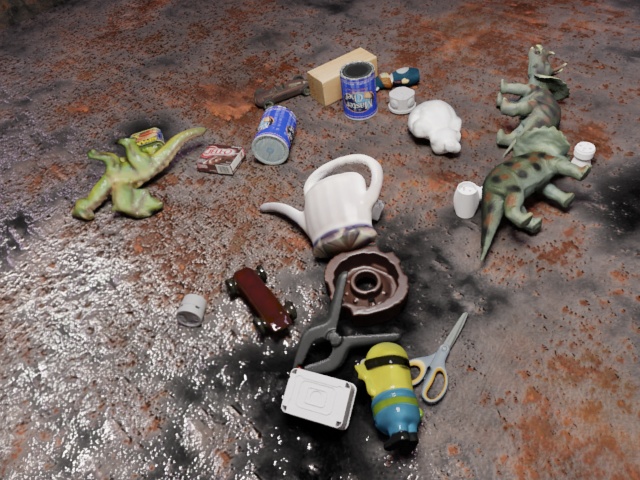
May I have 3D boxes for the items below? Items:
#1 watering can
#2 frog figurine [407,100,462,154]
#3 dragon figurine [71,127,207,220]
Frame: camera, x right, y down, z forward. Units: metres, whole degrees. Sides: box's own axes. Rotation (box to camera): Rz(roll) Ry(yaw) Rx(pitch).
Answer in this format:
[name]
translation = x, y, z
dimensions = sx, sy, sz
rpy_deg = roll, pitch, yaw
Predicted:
[watering can]
translation = 0.004, -0.059, 1.180
dimensions = 0.344, 0.103, 0.229
rpy_deg = -25, 61, 30
[frog figurine]
translation = 0.308, -0.295, 1.355
dimensions = 0.137, 0.120, 0.163
rpy_deg = 3, 33, -13
[dragon figurine]
translation = -0.482, -0.162, 1.397
dimensions = 0.411, 0.120, 0.247
rpy_deg = -20, 67, -4
